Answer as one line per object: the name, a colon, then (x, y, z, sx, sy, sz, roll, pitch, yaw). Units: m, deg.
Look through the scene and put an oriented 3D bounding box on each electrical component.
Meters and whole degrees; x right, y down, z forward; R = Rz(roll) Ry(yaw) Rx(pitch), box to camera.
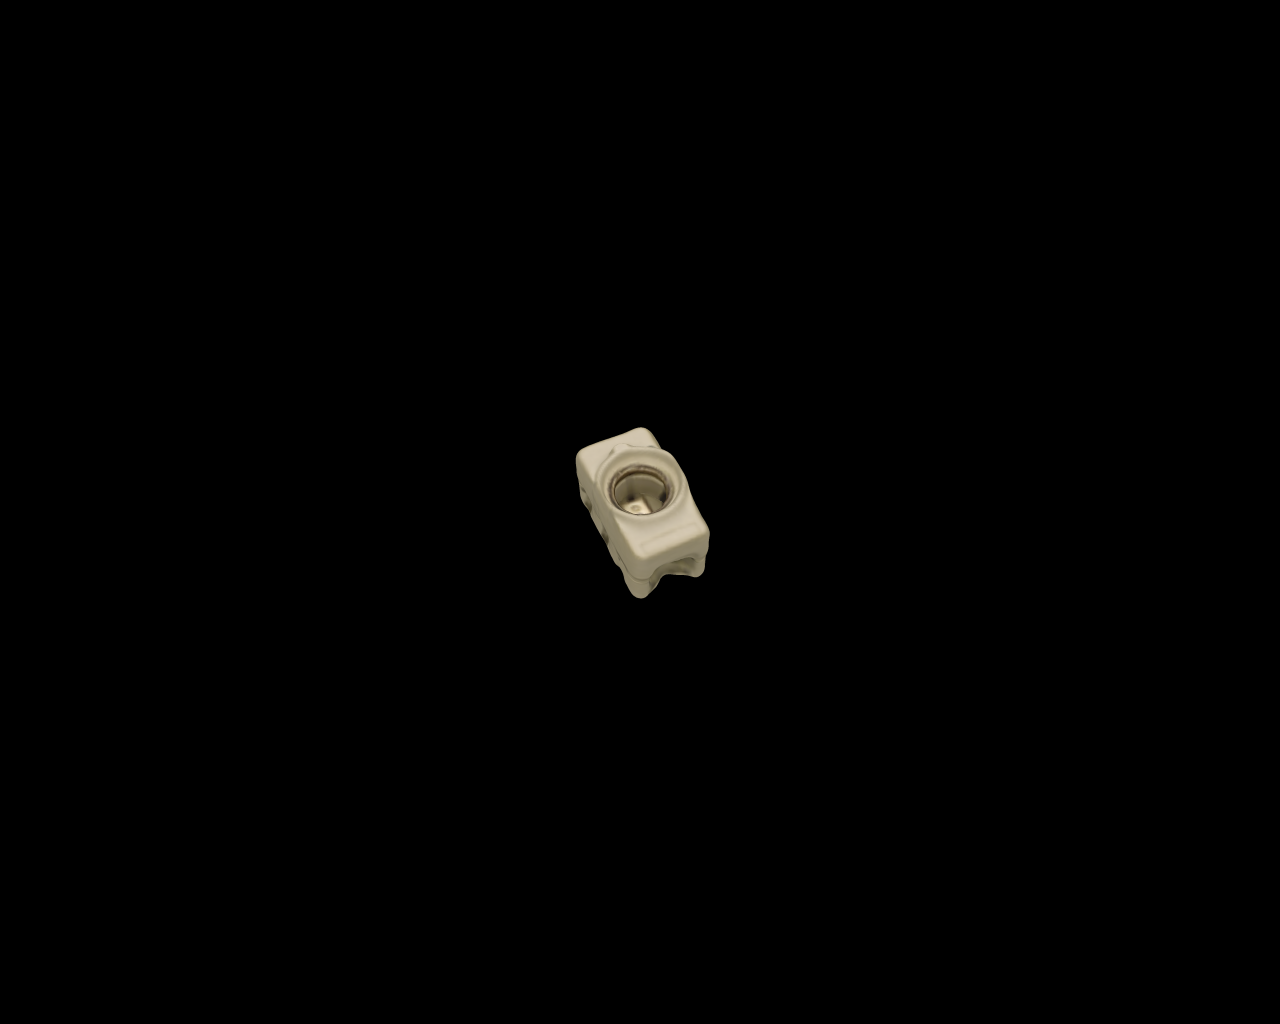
electrical component: (0.001, -0.003, 0.650, 0.050, 0.089, 0.055, -21, -32, -14)
